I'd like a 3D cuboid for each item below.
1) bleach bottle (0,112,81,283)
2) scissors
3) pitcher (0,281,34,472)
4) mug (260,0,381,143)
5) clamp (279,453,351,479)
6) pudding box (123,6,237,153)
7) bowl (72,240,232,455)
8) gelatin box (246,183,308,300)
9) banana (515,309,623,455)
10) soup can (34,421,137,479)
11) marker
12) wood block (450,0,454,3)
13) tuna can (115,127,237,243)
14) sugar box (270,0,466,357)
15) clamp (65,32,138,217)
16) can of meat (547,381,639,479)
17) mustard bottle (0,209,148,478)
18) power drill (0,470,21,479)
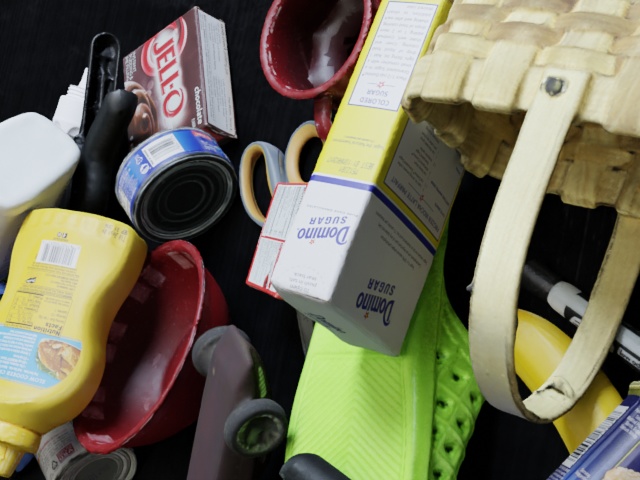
[{"bbox_3d":[-0.277,0.007,0.896,0.068,0.102,0.251,40,136,4],"label":"bleach bottle"},{"bbox_3d":[-0.005,0.001,0.732,0.096,0.016,0.202,-42,54,26],"label":"scissors"},{"bbox_3d":[-0.337,0.099,0.852,0.145,0.242,0.149,-11,65,41],"label":"pitcher"},{"bbox_3d":[0.021,-0.113,0.694,0.093,0.081,0.117,-10,72,40],"label":"mug"},{"bbox_3d":[0.046,0.158,0.503,0.210,0.036,0.164,-39,56,45],"label":"clamp"},{"bbox_3d":[-0.112,-0.114,0.845,0.090,0.039,0.113,-27,61,35],"label":"pudding box"},{"bbox_3d":[-0.111,0.083,0.761,0.162,0.055,0.162,-37,38,35],"label":"bowl"},{"bbox_3d":[-0.015,0.002,0.683,0.089,0.030,0.073,-169,95,-73],"label":"gelatin box"},{"bbox_3d":[0.137,0.114,0.556,0.070,0.037,0.198,-29,60,31],"label":"banana"},{"bbox_3d":[-0.191,0.148,0.825,0.068,0.068,0.102,-55,49,16],"label":"soup can"},{"bbox_3d":[0.151,0.045,0.575,0.121,0.020,0.020,40,106,41],"label":"marker"},{"bbox_3d":[0.148,-0.191,0.595,0.207,0.090,0.090,-13,70,39],"label":"wood block"},{"bbox_3d":[-0.104,-0.039,0.785,0.086,0.086,0.034,-52,51,19],"label":"tuna can"},{"bbox_3d":[0.038,-0.034,0.581,0.048,0.093,0.176,15,75,33],"label":"sugar box"},{"bbox_3d":[-0.184,-0.082,0.876,0.120,0.039,0.172,-102,31,-48],"label":"clamp"},{"bbox_3d":[0.154,0.129,0.484,0.084,0.057,0.102,-45,83,-3],"label":"can of meat"},{"bbox_3d":[-0.197,0.075,0.765,0.096,0.058,0.191,9,69,18],"label":"mustard bottle"},{"bbox_3d":[-0.181,0.238,0.754,0.188,0.057,0.184,8,118,43],"label":"power drill"}]
